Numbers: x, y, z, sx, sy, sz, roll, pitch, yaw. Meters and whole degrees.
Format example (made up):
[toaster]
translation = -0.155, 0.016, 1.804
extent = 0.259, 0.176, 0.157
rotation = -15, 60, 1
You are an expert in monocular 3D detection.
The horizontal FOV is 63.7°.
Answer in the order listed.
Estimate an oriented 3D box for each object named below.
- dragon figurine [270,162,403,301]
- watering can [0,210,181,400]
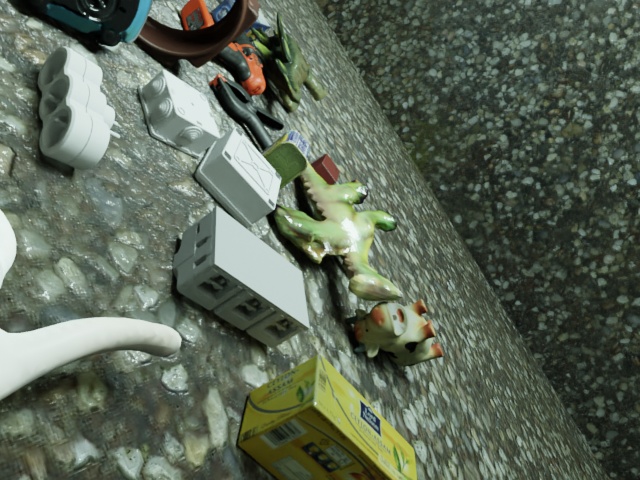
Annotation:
[dragon figurine]
translation = 0.003, -0.045, 0.888
extent = 0.416, 0.120, 0.243
rotation = 48, 22, 24
[watering can]
translation = -0.207, 0.044, 0.247
extent = 0.343, 0.103, 0.230
rotation = 42, 25, -33
